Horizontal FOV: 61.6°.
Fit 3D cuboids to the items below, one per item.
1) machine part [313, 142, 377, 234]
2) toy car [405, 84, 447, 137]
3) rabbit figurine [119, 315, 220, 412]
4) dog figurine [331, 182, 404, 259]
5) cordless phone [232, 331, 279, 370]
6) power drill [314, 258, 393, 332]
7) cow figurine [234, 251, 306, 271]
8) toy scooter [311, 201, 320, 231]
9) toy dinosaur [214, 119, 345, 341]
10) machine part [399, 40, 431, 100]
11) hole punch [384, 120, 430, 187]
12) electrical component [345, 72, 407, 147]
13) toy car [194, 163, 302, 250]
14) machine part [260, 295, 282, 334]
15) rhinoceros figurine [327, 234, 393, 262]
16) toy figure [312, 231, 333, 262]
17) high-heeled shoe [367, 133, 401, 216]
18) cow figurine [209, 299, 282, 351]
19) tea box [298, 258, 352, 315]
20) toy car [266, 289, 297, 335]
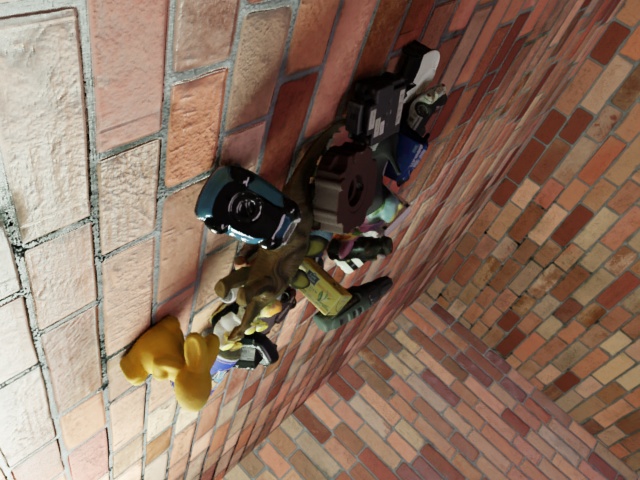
[{"bbox_3d":[0.051,-0.096,1.009,0.179,0.056,0.179,-40,138,-49],"label":"machine part"},{"bbox_3d":[0.226,-0.281,1.235,0.073,0.056,0.201,-39,169,-29],"label":"toy car"},{"bbox_3d":[-0.260,0.237,1.016,0.162,0.173,0.121,-45,158,3],"label":"rabbit figurine"},{"bbox_3d":[0.097,-0.049,1.330,0.219,0.108,0.191,-47,-172,11],"label":"dog figurine"},{"bbox_3d":[-0.145,0.271,1.332,0.184,0.147,0.088,17,72,-55],"label":"cordless phone"},{"bbox_3d":[0.048,0.127,1.424,0.232,0.207,0.085,-38,149,-22],"label":"power drill"},{"bbox_3d":[-0.091,0.046,1.153,0.195,0.086,0.127,-40,154,-31],"label":"cow figurine"},{"bbox_3d":[0.008,-0.079,1.143,0.135,0.075,0.183,-41,165,-25],"label":"toy scooter"},{"bbox_3d":[-0.066,-0.018,1.000,0.198,0.105,0.471,10,106,-58],"label":"toy dinosaur"},{"bbox_3d":[0.171,-0.326,1.072,0.084,0.039,0.138,-28,155,-34],"label":"machine part"},{"bbox_3d":[0.164,-0.200,1.201,0.092,0.116,0.142,-10,138,-50],"label":"hole punch"},{"bbox_3d":[0.102,-0.244,1.007,0.134,0.058,0.114,-31,136,-43],"label":"electrical component"},{"bbox_3d":[-0.114,-0.057,0.850,0.109,0.161,0.103,-61,-157,12],"label":"toy car"},{"bbox_3d":[-0.136,0.154,1.278,0.079,0.079,0.243,-35,156,-35],"label":"machine part"},{"bbox_3d":[0.110,0.019,1.449,0.112,0.190,0.073,14,75,-56],"label":"rhinoceros figurine"},{"bbox_3d":[-0.001,-0.004,1.302,0.064,0.058,0.154,-32,161,-26],"label":"toy figure"},{"bbox_3d":[0.096,-0.149,1.182,0.086,0.145,0.248,-6,153,-37],"label":"high-heeled shoe"},{"bbox_3d":[-0.162,0.161,1.167,0.167,0.098,0.068,-39,157,12],"label":"cow figurine"},{"bbox_3d":[-0.012,0.103,1.310,0.068,0.170,0.098,-51,163,7],"label":"tea box"},{"bbox_3d":[-0.132,0.213,1.452,0.202,0.053,0.089,-44,158,-8],"label":"toy car"}]
